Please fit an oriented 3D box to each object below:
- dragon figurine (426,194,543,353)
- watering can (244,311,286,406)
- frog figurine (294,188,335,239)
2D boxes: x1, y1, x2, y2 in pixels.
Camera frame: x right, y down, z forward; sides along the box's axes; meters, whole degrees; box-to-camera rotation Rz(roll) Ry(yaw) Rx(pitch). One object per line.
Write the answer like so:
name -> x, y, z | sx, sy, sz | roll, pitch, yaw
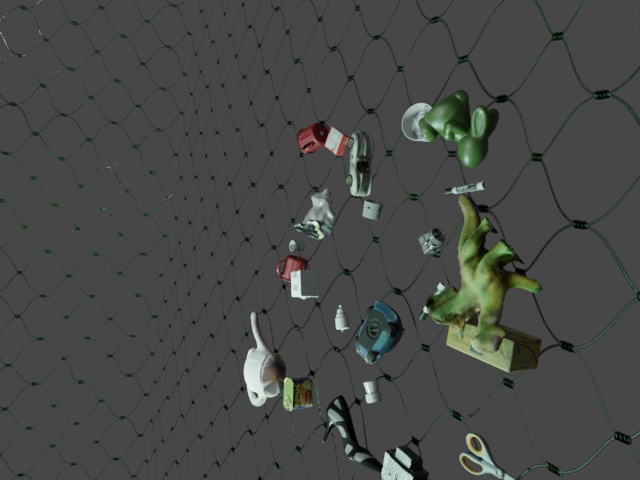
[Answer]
dragon figurine -> 0.319, 0.080, 1.127 | 0.121, 0.240, 0.419 | 36, 20, -28
watering can -> -0.218, 0.448, 1.932 | 0.104, 0.350, 0.223 | 6, -9, -35
frog figurine -> 0.005, -0.087, 1.721 | 0.122, 0.162, 0.135 | 36, -31, -10
